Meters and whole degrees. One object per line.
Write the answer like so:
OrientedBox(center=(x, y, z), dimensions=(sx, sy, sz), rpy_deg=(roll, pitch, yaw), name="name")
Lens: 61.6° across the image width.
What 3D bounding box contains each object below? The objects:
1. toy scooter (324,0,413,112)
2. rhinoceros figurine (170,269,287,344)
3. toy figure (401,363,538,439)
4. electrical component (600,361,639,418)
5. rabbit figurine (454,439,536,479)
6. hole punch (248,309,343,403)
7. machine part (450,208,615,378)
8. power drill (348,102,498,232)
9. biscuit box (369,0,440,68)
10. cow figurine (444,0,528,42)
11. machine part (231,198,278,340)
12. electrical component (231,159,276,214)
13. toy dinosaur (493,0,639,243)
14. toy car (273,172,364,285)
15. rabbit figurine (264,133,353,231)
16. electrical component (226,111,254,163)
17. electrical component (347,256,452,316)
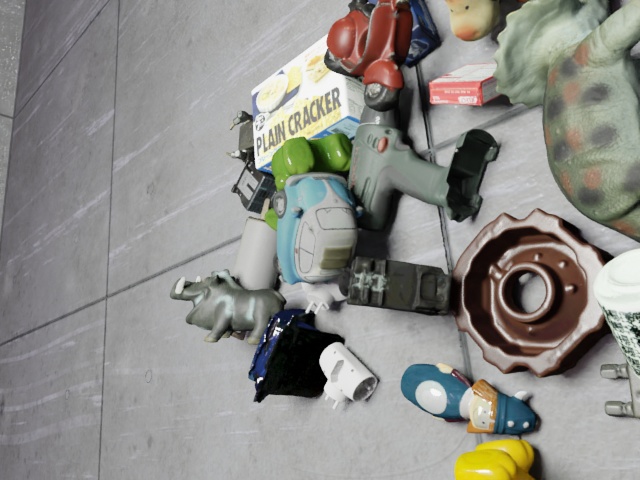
OrientedBox(center=(0.068, -0.265, 0.706), dimensions=(0.184, 0.075, 0.135), rpy_deg=(-120, 35, -43), name="toy scooter")
OrientedBox(center=(-0.147, 0.102, 0.836), dimensions=(0.191, 0.073, 0.112), rpy_deg=(7, 91, 20), name="rhinoceros figurine")
OrientedBox(center=(0.165, 0.185, 0.612), dimensions=(0.155, 0.058, 0.064), rpy_deg=(10, 126, 45), name="toy figure")
OrientedBox(center=(0.311, 0.138, 0.496), dimensions=(0.094, 0.021, 0.063), rpy_deg=(-14, 71, 42), name="electrical component")
OrientedBox(center=(0.222, 0.268, 0.494), dimensions=(0.173, 0.121, 0.162), rpy_deg=(-10, 65, 24), name="rabbit figurine")
OrientedBox(center=(-0.046, 0.161, 0.795), dimensions=(0.092, 0.115, 0.142), rpy_deg=(41, 109, 51), name="hole punch")
OrientedBox(center=(0.227, 0.057, 0.578), dimensions=(0.179, 0.056, 0.179), rpy_deg=(-14, 71, 44), name="machine part")
OrientedBox(center=(0.121, -0.116, 0.710), dimensions=(0.208, 0.086, 0.232), rpy_deg=(18, 95, 42), name="power drill")
OrientedBox(center=(0.111, -0.352, 0.789), dimensions=(0.063, 0.059, 0.203), rpy_deg=(-33, 59, 36), name="biscuit box")
OrientedBox(center=(0.201, -0.334, 0.646), dimensions=(0.086, 0.127, 0.194), rpy_deg=(10, 86, 49), name="cow figurine")
OrientedBox(center=(-0.107, 0.050, 0.904), dimensions=(0.079, 0.079, 0.243), rpy_deg=(17, 92, 46), name="machine part")
OrientedBox(center=(-0.103, -0.083, 0.954), dimensions=(0.074, 0.047, 0.119), rpy_deg=(-57, 45, 20), name="electrical component")
OrientedBox(center=(0.286, -0.101, 0.520), dimensions=(0.192, 0.131, 0.404), rpy_deg=(-26, 66, 53), name="toy dinosaur")
OrientedBox(center=(-0.001, -0.002, 0.705), dimensions=(0.103, 0.109, 0.161), rpy_deg=(42, 127, 56), name="toy car")
OrientedBox(center=(-0.019, -0.057, 0.815), dimensions=(0.159, 0.121, 0.170), rpy_deg=(-21, 83, 47), name="rabbit figurine")
OrientedBox(center=(-0.137, -0.192, 1.014), dimensions=(0.078, 0.045, 0.102), rpy_deg=(-1, 80, 47), name="electrical component")
OrientedBox(center=(0.092, 0.059, 0.659), dimensions=(0.115, 0.134, 0.058), rpy_deg=(9, 82, 3), name="electrical component")
